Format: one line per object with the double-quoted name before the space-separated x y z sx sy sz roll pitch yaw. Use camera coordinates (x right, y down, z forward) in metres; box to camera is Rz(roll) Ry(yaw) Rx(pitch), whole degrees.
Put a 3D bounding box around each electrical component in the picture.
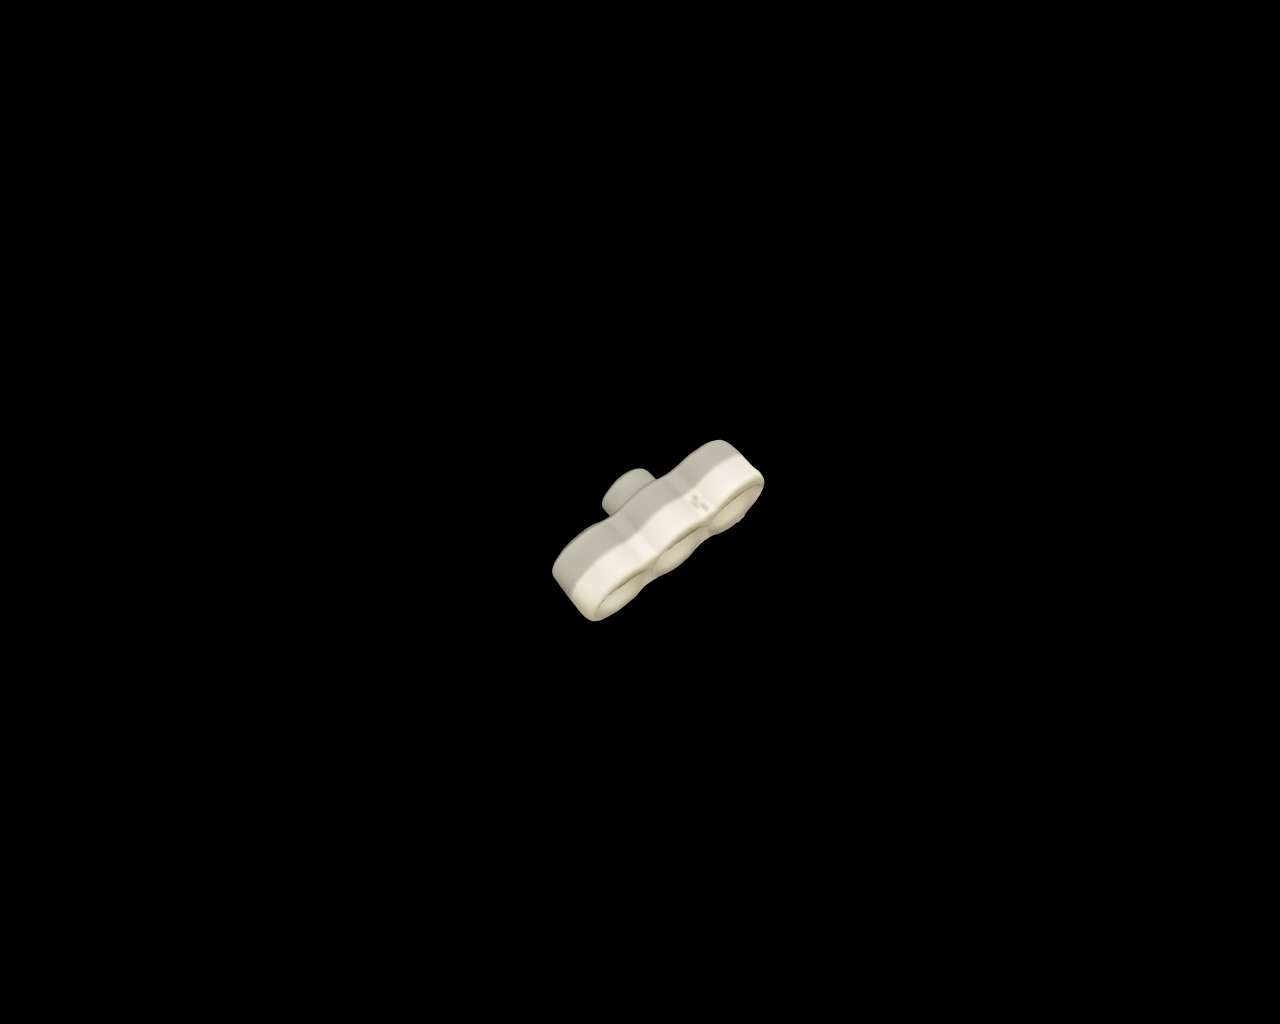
"electrical component" 0.001 -0.003 0.650 0.138 0.074 0.052 -37 -19 -15
